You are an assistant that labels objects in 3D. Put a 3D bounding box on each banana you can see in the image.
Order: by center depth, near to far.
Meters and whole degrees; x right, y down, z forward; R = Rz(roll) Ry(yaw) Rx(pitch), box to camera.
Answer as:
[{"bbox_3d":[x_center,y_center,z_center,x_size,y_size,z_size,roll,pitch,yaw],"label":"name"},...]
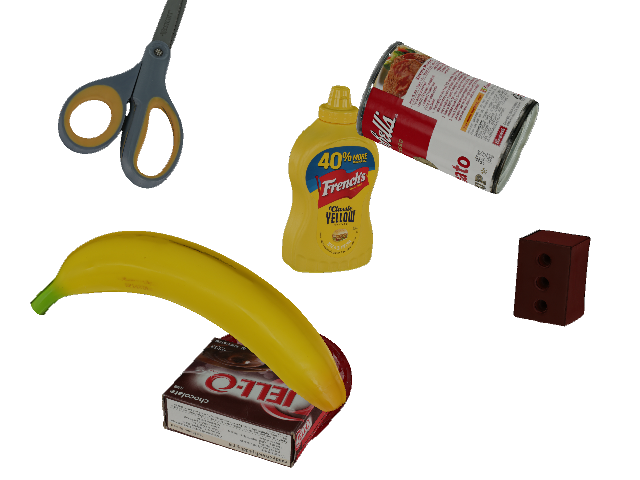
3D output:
[{"bbox_3d":[-0.071,0.037,0.626,0.198,0.070,0.037,18,19,10],"label":"banana"}]

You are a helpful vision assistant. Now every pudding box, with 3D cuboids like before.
[{"bbox_3d":[-0.054,0.125,0.835,0.114,0.039,0.090,11,28,19],"label":"pudding box"}]

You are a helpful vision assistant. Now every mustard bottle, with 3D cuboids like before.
[{"bbox_3d":[0.013,-0.064,1.105,0.096,0.192,0.058,-4,21,-24],"label":"mustard bottle"}]

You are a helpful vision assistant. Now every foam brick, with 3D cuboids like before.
[{"bbox_3d":[0.215,0.034,0.990,0.053,0.078,0.051,10,17,32],"label":"foam brick"}]

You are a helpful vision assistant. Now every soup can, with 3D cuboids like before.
[{"bbox_3d":[0.084,-0.081,0.705,0.102,0.068,0.068,26,7,14],"label":"soup can"}]

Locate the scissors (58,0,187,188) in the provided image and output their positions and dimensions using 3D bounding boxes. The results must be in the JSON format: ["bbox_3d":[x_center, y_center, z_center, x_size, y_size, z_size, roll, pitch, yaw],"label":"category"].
[{"bbox_3d":[-0.138,-0.131,0.775,0.096,0.202,0.016,6,-26,-19],"label":"scissors"}]

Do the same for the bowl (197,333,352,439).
[{"bbox_3d":[-0.048,0.154,1.042,0.162,0.055,0.162,-3,37,2],"label":"bowl"}]
